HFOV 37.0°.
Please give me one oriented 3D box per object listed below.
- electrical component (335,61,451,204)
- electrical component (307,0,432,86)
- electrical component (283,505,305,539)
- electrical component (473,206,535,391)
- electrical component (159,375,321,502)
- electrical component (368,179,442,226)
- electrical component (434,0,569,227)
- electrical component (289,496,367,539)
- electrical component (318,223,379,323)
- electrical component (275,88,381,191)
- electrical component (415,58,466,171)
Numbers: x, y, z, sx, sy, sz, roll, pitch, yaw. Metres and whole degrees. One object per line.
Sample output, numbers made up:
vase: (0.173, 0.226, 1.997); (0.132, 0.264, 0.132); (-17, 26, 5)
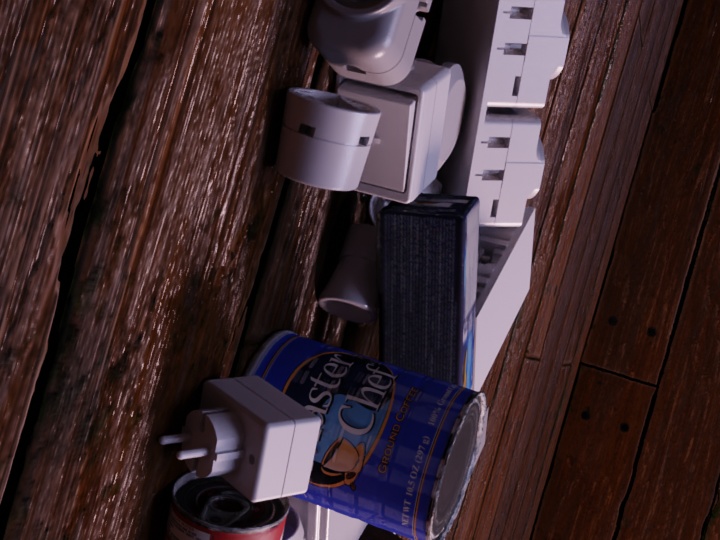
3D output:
electrical component: (0.017, -0.087, 0.708); (0.061, 0.062, 0.096); (-46, 147, -56)
electrical component: (0.009, -0.164, 0.631); (0.059, 0.054, 0.095); (31, 75, -72)
electrical component: (-0.073, 0.208, 0.725); (0.079, 0.043, 0.077); (-45, 147, -51)
electrical component: (0.088, 0.019, 0.872); (0.150, 0.062, 0.089); (-55, 151, -45)
electrical component: (-0.074, 0.095, 0.601); (0.077, 0.066, 0.047); (-1, 109, -41)
electrical component: (0.041, -0.053, 0.844); (0.077, 0.043, 0.079); (56, 51, -68)
electrical component: (0.102, -0.138, 0.840); (0.105, 0.060, 0.186); (-122, -145, -59)
electrical component: (-0.029, 0.164, 0.798); (0.108, 0.056, 0.108); (-51, 151, -51)
electrical component: (0.000, 0.000, 0.771); (0.044, 0.044, 0.065); (66, 38, -64)
electrical component: (-0.020, -0.075, 0.623); (0.055, 0.055, 0.047); (-28, 135, -66)
electrical component: (0.043, -0.114, 0.783); (0.080, 0.051, 0.080); (16, 90, -72)
